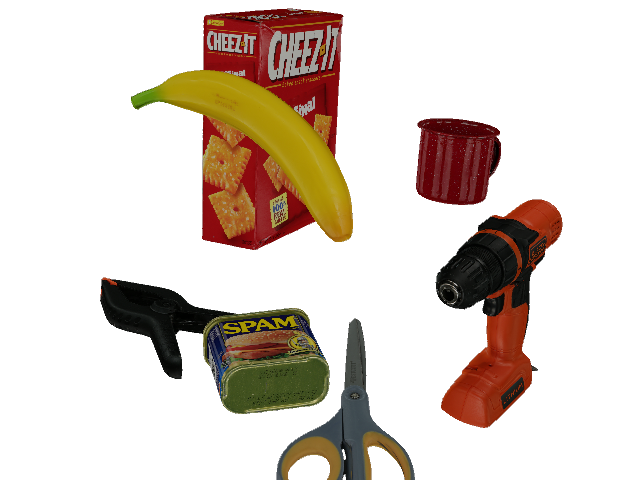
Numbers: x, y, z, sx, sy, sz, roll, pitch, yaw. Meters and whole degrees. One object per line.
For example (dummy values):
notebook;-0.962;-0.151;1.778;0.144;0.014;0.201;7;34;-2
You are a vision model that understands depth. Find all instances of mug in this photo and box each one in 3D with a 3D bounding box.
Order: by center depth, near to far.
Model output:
mug;0.162;-0.091;1.219;0.117;0.081;0.093;-11;23;-39

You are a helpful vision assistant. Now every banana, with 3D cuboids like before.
banana;-0.044;-0.075;0.796;0.198;0.069;0.037;33;-7;13

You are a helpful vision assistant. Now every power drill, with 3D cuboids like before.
power drill;0.153;0.071;0.954;0.057;0.188;0.184;23;34;31

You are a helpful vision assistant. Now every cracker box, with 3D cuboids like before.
cracker box;-0.044;-0.114;1.046;0.072;0.214;0.163;12;18;26

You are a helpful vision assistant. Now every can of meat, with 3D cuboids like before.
can of meat;-0.049;0.108;0.958;0.102;0.057;0.084;-5;27;-14

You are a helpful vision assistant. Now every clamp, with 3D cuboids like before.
clamp;-0.171;0.088;1.154;0.210;0.036;0.164;18;21;27

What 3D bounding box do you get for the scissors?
scissors;0.006;0.117;0.729;0.096;0.016;0.202;-6;32;-12
